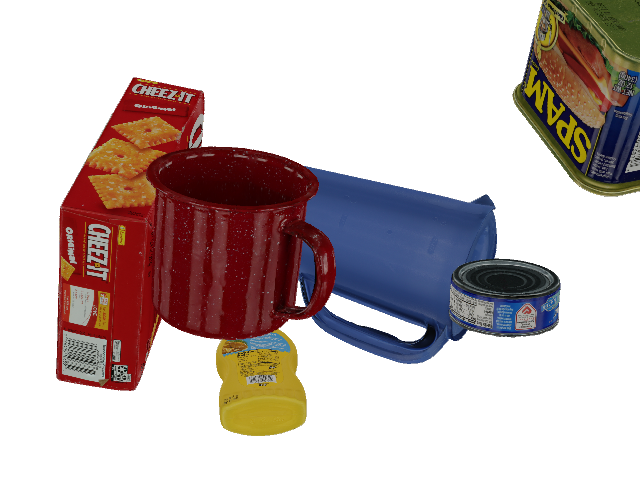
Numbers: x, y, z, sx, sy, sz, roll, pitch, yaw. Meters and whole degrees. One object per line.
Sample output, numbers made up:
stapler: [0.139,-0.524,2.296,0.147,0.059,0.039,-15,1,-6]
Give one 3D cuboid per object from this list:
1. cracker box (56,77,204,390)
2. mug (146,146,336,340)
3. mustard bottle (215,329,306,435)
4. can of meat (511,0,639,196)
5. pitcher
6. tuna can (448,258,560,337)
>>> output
cracker box: [-0.148,-0.010,0.859,0.072,0.164,0.213,11,34,0]
mug: [-0.041,0.005,0.582,0.117,0.081,0.093,20,27,29]
mustard bottle: [-0.073,0.147,1.244,0.096,0.058,0.191,-4,30,-6]
can of meat: [0.151,-0.089,0.566,0.057,0.084,0.102,-12,48,-16]
pitcher: [0.040,0.010,1.039,0.243,0.145,0.149,16,22,20]
tuna can: [0.144,0.043,0.832,0.086,0.034,0.086,0,19,0]
